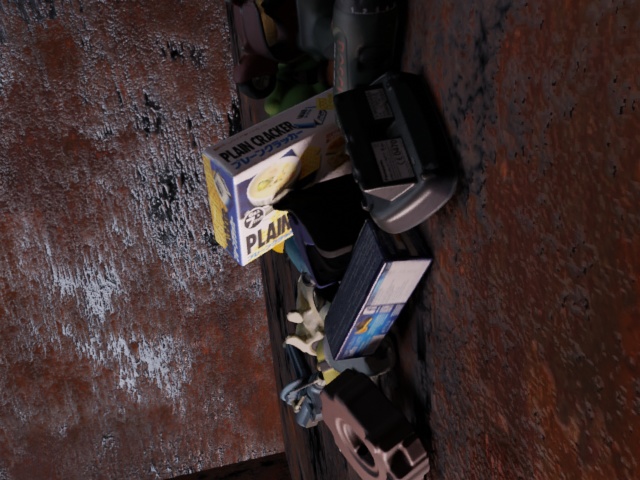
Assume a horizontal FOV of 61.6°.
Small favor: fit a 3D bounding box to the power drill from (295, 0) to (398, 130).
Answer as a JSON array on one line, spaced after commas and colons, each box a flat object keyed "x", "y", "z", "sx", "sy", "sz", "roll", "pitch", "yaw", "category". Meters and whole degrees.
[{"x": 0.030, "y": -0.252, "z": 0.602, "sx": 0.207, "sy": 0.086, "sz": 0.231, "roll": -126, "pitch": 25, "yaw": -51, "category": "power drill"}]

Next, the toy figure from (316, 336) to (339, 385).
[{"x": 0.047, "y": 0.230, "z": 0.841, "sx": 0.082, "sy": 0.089, "sz": 0.180, "roll": 153, "pitch": 110, "yaw": -73, "category": "toy figure"}]

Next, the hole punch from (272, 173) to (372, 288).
[{"x": 0.025, "y": -0.013, "z": 0.671, "sx": 0.092, "sy": 0.142, "sz": 0.116, "roll": 89, "pitch": 156, "yaw": -53, "category": "hole punch"}]

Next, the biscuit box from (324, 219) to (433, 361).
[{"x": 0.059, "y": 0.064, "z": 0.627, "sx": 0.202, "sy": 0.059, "sz": 0.063, "roll": 111, "pitch": 149, "yaw": -45, "category": "biscuit box"}]

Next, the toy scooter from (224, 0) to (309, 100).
[{"x": -0.059, "y": -0.288, "z": 0.713, "sx": 0.075, "sy": 0.184, "sz": 0.135, "roll": 31, "pitch": 160, "yaw": 42, "category": "toy scooter"}]

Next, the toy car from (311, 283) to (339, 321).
[{"x": 0.013, "y": 0.058, "z": 0.912, "sx": 0.202, "sy": 0.073, "sz": 0.056, "roll": -111, "pitch": 12, "yaw": -47, "category": "toy car"}]

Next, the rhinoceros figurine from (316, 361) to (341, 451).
[{"x": 0.050, "y": 0.279, "z": 0.937, "sx": 0.112, "sy": 0.073, "sz": 0.190, "roll": 140, "pitch": 122, "yaw": -65, "category": "rhinoceros figurine"}]

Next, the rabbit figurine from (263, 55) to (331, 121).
[{"x": -0.062, "y": -0.240, "z": 0.852, "sx": 0.170, "sy": 0.121, "sz": 0.159, "roll": 52, "pitch": 131, "yaw": 21, "category": "rabbit figurine"}]

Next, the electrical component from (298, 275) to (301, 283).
[{"x": -0.005, "y": 0.129, "z": 1.117, "sx": 0.115, "sy": 0.058, "sz": 0.134, "roll": 115, "pitch": 145, "yaw": -74, "category": "electrical component"}]

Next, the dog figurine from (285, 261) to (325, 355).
[{"x": -0.001, "y": 0.106, "z": 1.026, "sx": 0.191, "sy": 0.121, "sz": 0.172, "roll": -90, "pitch": 4, "yaw": -47, "category": "dog figurine"}]

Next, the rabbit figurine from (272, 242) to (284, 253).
[{"x": -0.076, "y": -0.051, "z": 0.989, "sx": 0.162, "sy": 0.122, "sz": 0.173, "roll": 42, "pitch": 143, "yaw": 24, "category": "rabbit figurine"}]

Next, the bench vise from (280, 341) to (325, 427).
[{"x": -0.038, "y": 0.330, "z": 1.286, "sx": 0.223, "sy": 0.129, "sz": 0.241, "roll": 92, "pitch": 158, "yaw": -51, "category": "bench vise"}]

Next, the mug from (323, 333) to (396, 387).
[{"x": 0.060, "y": 0.166, "z": 0.754, "sx": 0.107, "sy": 0.081, "sz": 0.109, "roll": 167, "pitch": 99, "yaw": -69, "category": "mug"}]

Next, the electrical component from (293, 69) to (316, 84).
[{"x": -0.045, "y": -0.305, "z": 0.934, "sx": 0.048, "sy": 0.075, "sz": 0.119, "roll": -123, "pitch": 29, "yaw": -67, "category": "electrical component"}]

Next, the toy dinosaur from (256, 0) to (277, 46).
[{"x": -0.109, "y": -0.441, "z": 1.080, "sx": 0.199, "sy": 0.105, "sz": 0.470, "roll": -135, "pitch": 42, "yaw": -78, "category": "toy dinosaur"}]

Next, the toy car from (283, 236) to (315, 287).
[{"x": -0.002, "y": -0.003, "z": 0.848, "sx": 0.162, "sy": 0.109, "sz": 0.102, "roll": -119, "pitch": 20, "yaw": -58, "category": "toy car"}]

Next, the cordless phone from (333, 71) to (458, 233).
[{"x": 0.073, "y": -0.064, "z": 0.555, "sx": 0.184, "sy": 0.089, "sz": 0.146, "roll": 78, "pitch": 178, "yaw": -66, "category": "cordless phone"}]

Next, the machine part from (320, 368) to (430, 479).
[{"x": 0.065, "y": 0.257, "z": 0.703, "sx": 0.179, "sy": 0.056, "sz": 0.179, "roll": 46, "pitch": 154, "yaw": 31, "category": "machine part"}]
